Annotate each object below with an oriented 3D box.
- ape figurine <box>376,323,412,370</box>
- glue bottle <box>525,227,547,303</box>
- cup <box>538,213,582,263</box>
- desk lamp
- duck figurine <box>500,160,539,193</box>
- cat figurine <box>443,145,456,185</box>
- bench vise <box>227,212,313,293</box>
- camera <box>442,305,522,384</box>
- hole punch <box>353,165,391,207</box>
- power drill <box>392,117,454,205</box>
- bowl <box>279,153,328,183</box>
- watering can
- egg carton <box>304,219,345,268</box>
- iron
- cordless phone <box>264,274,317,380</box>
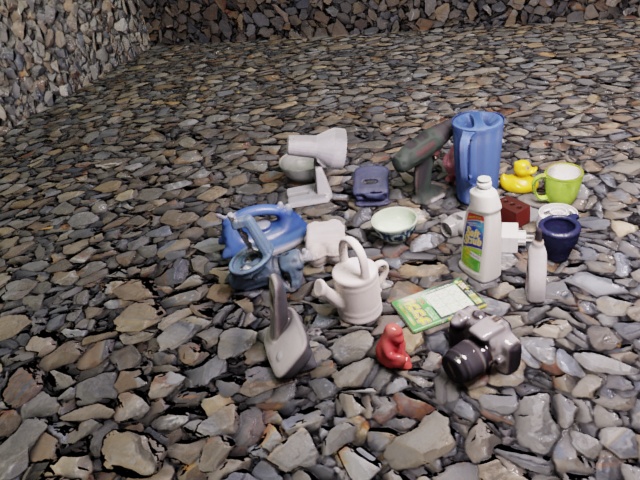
[{"bbox_3d":[0.145,0.203,1.125,0.076,0.092,0.078,8,38,25],"label":"ape figurine"},{"bbox_3d":[0.455,0.046,1.205,0.037,0.173,0.078,-2,35,12],"label":"glue bottle"},{"bbox_3d":[0.557,-0.004,1.324,0.118,0.095,0.091,-31,39,-28],"label":"cup"},{"bbox_3d":[-0.012,-0.218,1.677,0.203,0.214,0.117,-11,34,-2],"label":"desk lamp"},{"bbox_3d":[0.556,-0.183,1.597,0.104,0.086,0.077,4,36,20],"label":"duck figurine"},{"bbox_3d":[0.406,-0.225,1.668,0.128,0.118,0.067,-25,37,-21],"label":"cat figurine"},{"bbox_3d":[-0.130,0.019,1.352,0.207,0.220,0.121,-14,34,-6],"label":"bench vise"},{"bbox_3d":[0.289,0.199,1.088,0.137,0.101,0.142,-26,37,-23],"label":"camera"},{"bbox_3d":[0.151,-0.157,1.656,0.108,0.091,0.101,-2,35,12],"label":"hole punch"},{"bbox_3d":[0.303,-0.213,1.595,0.230,0.209,0.075,-27,37,-24],"label":"power drill"},{"bbox_3d":[-0.044,-0.230,1.829,0.167,0.075,0.167,-7,34,5],"label":"bowl"},{"bbox_3d":[0.071,0.083,1.229,0.100,0.194,0.173,18,43,35],"label":"watering can"},{"bbox_3d":[0.014,0.005,1.472,0.107,0.069,0.150,-7,34,4],"label":"egg carton"},{"bbox_3d":[-0.147,-0.039,1.513,0.258,0.142,0.118,-16,34,-10],"label":"iron"},{"bbox_3d":[-0.073,0.171,1.145,0.094,0.185,0.147,-18,35,-12],"label":"cordless phone"}]
